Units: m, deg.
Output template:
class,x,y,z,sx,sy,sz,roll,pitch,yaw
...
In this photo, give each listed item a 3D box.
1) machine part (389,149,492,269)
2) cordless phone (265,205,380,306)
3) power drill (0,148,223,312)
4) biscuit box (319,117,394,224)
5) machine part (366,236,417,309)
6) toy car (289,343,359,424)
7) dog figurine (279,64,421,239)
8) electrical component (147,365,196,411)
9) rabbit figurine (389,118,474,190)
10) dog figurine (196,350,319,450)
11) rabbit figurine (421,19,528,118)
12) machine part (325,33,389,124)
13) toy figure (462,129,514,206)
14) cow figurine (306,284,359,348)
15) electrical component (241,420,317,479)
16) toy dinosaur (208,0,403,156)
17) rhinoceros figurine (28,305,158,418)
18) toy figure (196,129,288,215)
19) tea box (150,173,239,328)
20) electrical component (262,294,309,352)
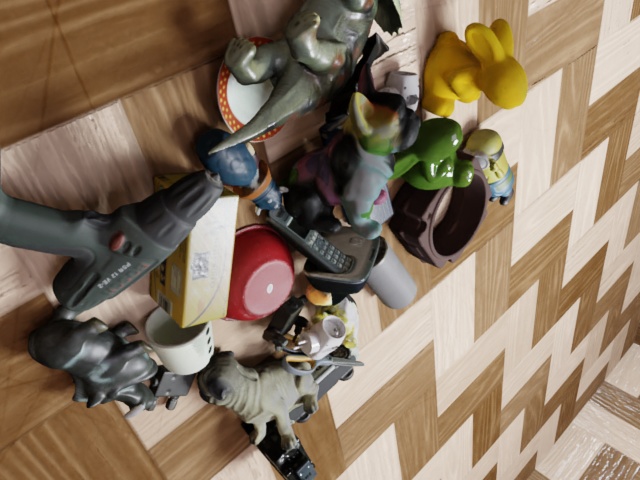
class,x,y,z,sx,sy,sz,roll,pitch,yaw
machine part,0.241,-0.060,1.048,0.201,0.087,0.200,-55,138,-9
cordless phone,-0.001,-0.003,0.836,0.089,0.184,0.147,-41,-167,35
power drill,-0.241,-0.026,0.541,0.232,0.086,0.207,-42,142,24
biscuit box,0.061,-0.104,0.861,0.063,0.059,0.202,-41,135,-23
machine part,0.118,0.062,0.999,0.079,0.079,0.243,-52,140,-10
toy car,-0.003,0.264,1.006,0.202,0.056,0.073,-38,141,-23
dog figurine,0.033,-0.118,0.717,0.108,0.192,0.219,-67,161,-44
electrical component,-0.216,0.205,0.782,0.063,0.021,0.094,18,98,-48
rabbit figurine,0.175,-0.155,0.882,0.170,0.159,0.121,64,23,-78
dog figurine,-0.096,0.220,0.867,0.190,0.121,0.172,58,33,-27
rabbit figurine,0.270,-0.278,0.890,0.122,0.173,0.162,-20,129,-33
machine part,0.053,-0.232,0.779,0.039,0.084,0.139,32,77,-18
toy figure,0.352,-0.151,1.114,0.180,0.082,0.089,44,56,-40
cow figurine,0.026,0.108,0.932,0.167,0.068,0.098,69,27,-43
electrical component,-0.065,0.369,0.941,0.058,0.134,0.114,-41,137,-20
toy dinosaur,0.007,-0.248,0.668,0.404,0.131,0.192,-58,145,-1
rhinoceros figurine,-0.267,0.155,0.664,0.112,0.073,0.190,-49,137,-15
toy figure,-0.098,-0.088,0.710,0.154,0.064,0.058,42,42,-53
tea box,-0.161,0.010,0.673,0.068,0.098,0.169,-9,120,-42
electrical component,-0.051,0.136,0.873,0.078,0.045,0.102,-57,167,19
